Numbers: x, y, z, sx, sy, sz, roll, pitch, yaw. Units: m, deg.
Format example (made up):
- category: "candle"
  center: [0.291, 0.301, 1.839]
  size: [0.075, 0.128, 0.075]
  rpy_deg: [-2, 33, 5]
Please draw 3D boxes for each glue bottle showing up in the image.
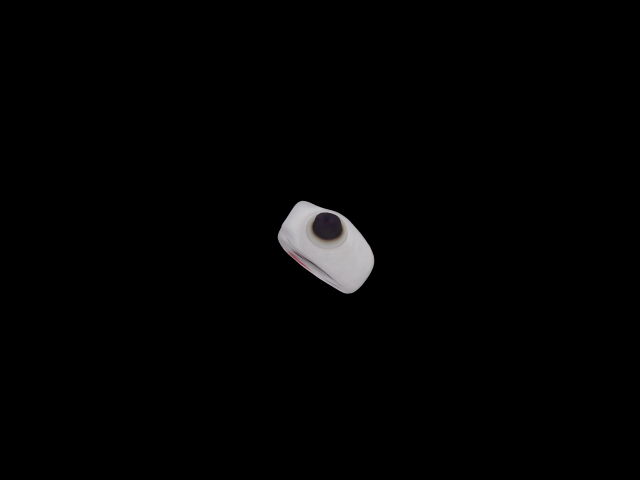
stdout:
- category: "glue bottle"
  center: [0.004, 0.001, 0.400]
  size: [0.078, 0.173, 0.037]
  rpy_deg: [31, 83, 5]
